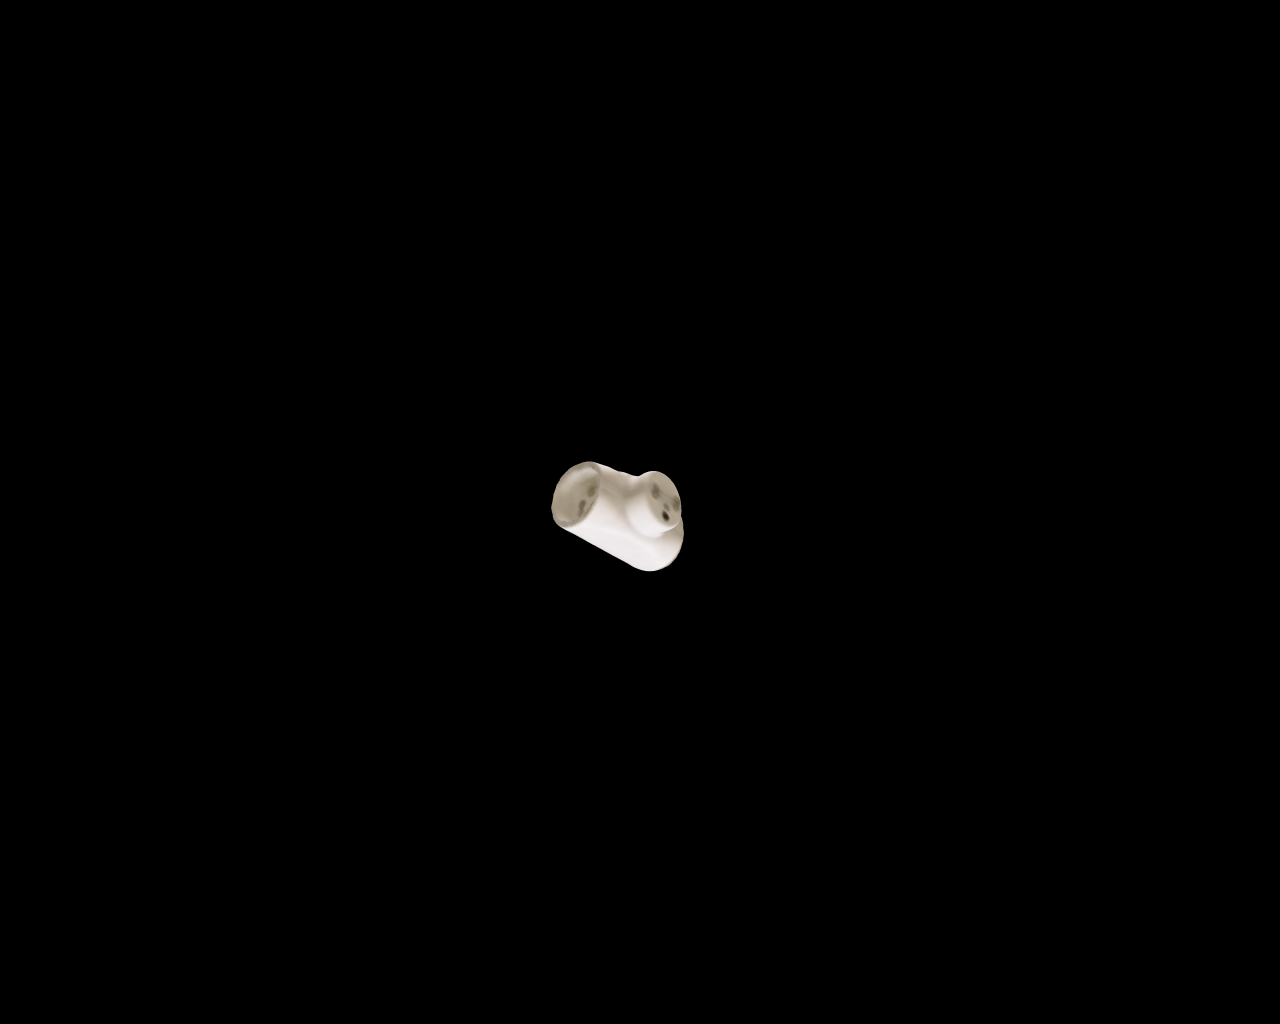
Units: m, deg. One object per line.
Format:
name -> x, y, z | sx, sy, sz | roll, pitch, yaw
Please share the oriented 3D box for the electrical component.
electrical component -> 0.001, -0.003, 0.650 | 0.079, 0.044, 0.077 | -24, -38, 34
